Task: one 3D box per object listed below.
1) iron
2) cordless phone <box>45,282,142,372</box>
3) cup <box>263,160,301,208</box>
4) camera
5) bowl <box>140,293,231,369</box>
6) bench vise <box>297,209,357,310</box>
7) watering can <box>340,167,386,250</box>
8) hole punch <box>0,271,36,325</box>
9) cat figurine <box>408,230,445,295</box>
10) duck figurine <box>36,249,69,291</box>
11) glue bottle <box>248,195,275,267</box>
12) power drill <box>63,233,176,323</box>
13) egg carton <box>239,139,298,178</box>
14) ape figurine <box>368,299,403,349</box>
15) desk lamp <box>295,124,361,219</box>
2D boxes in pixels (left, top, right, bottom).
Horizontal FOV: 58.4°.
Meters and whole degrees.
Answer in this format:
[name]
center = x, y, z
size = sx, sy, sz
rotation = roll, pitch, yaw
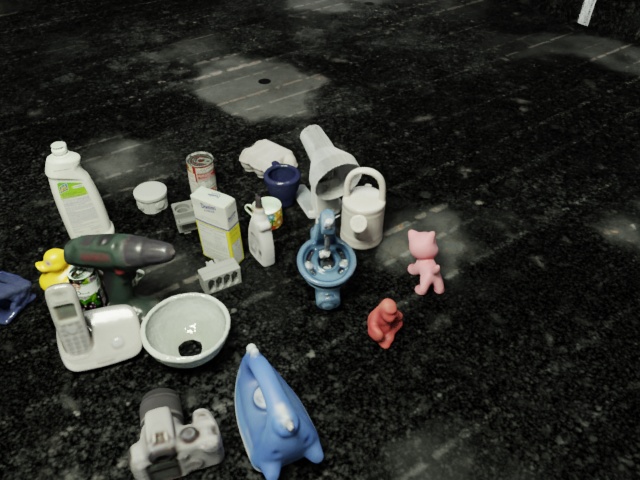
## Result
[iron]
center = -0.089, 0.257, 0.956
size = 0.119, 0.141, 0.257
rotation = -17, 44, -19
[cordless phone]
center = -0.410, 0.145, 1.042
size = 0.148, 0.185, 0.094
rotation = -14, 44, -17
[cup]
center = -0.099, -0.138, 1.441
size = 0.092, 0.095, 0.117
rotation = -14, 43, -16
[camera]
center = -0.239, 0.302, 0.931
size = 0.143, 0.101, 0.136
rotation = -11, 43, -14
[bowl]
center = -0.250, 0.183, 1.086
size = 0.167, 0.075, 0.167
rotation = 1, 41, 0
[bench vise]
center = 0.000, 0.007, 1.184
size = 0.122, 0.220, 0.207
rotation = -15, 44, -17
[watering can]
center = 0.101, -0.075, 1.300
size = 0.101, 0.194, 0.172
rotation = -7, 42, -9
[hole punch]
center = -0.651, 0.101, 1.157
size = 0.108, 0.091, 0.101
rotation = 14, 43, 14
[cat figurine]
center = 0.230, 0.037, 1.234
size = 0.067, 0.118, 0.127
rotation = -7, 42, -9
[duck figurine]
center = -0.549, 0.055, 1.216
size = 0.105, 0.086, 0.077
rotation = -18, 45, -20
[glue bottle]
center = -0.130, -0.025, 1.253
size = 0.037, 0.173, 0.078
rotation = -23, 47, -25
[power drill]
center = -0.372, 0.070, 1.111
size = 0.229, 0.208, 0.075
rotation = 9, 42, 9
[egg carton]
center = -0.138, -0.212, 1.544
size = 0.150, 0.069, 0.107
rotation = 27, 47, 26
[ape figurine]
center = 0.128, 0.153, 1.118
size = 0.078, 0.092, 0.076
rotation = -15, 44, -18
[desk lamp]
center = 0.005, -0.154, 1.373
size = 0.118, 0.214, 0.202
rotation = -17, 44, -20
